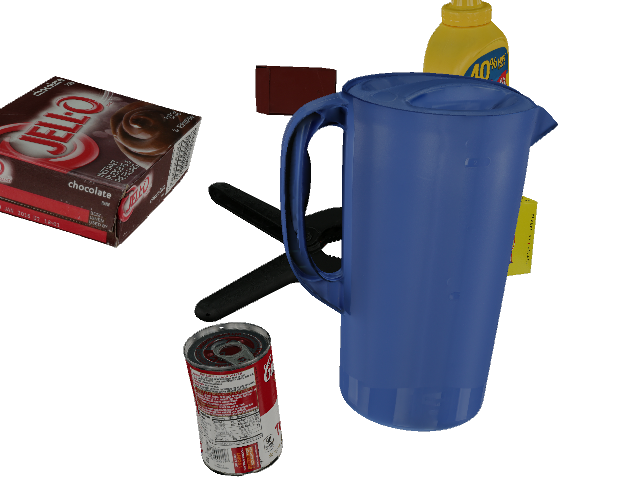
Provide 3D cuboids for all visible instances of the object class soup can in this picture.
[{"bbox_3d":[-0.067,0.125,0.839,0.068,0.102,0.068,-5,25,2],"label":"soup can"}]

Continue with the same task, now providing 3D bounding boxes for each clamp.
[{"bbox_3d":[-0.019,0.016,1.016,0.210,0.164,0.036,5,-39,6],"label":"clamp"}]

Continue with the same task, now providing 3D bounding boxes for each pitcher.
[{"bbox_3d":[0.063,0.007,0.755,0.149,0.243,0.144,17,24,32],"label":"pitcher"}]

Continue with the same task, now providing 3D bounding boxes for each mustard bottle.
[{"bbox_3d":[0.124,-0.124,0.904,0.058,0.192,0.096,17,33,39],"label":"mustard bottle"}]

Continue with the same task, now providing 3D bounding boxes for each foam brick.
[{"bbox_3d":[-0.027,-0.161,1.154,0.078,0.051,0.053,-1,11,-18],"label":"foam brick"}]

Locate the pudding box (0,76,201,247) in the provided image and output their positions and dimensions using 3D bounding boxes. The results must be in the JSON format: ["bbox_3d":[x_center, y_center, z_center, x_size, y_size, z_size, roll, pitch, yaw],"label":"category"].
[{"bbox_3d":[-0.123,-0.044,0.552,0.090,0.039,0.113,17,25,6],"label":"pudding box"}]

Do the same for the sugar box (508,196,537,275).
[{"bbox_3d":[0.171,0.000,1.250,0.175,0.093,0.048,-8,18,-31],"label":"sugar box"}]
